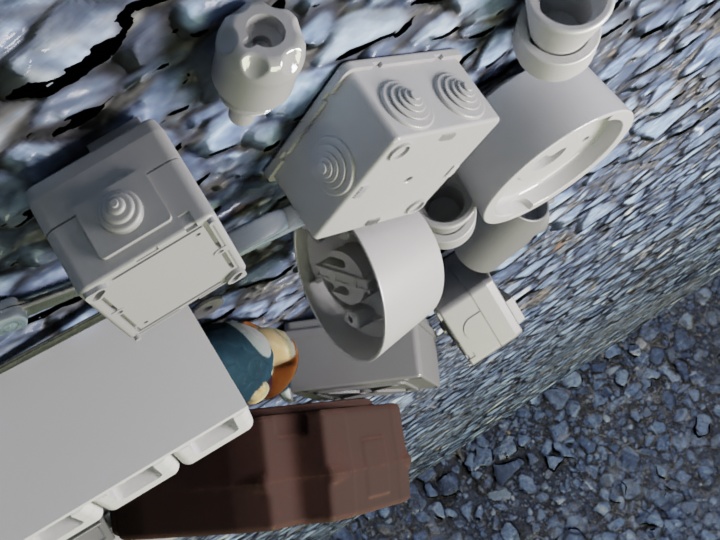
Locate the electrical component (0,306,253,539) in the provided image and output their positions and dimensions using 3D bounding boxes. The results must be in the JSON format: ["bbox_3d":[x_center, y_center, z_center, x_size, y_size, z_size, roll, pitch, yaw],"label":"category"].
[{"bbox_3d":[-0.148,0.086,0.617,0.150,0.089,0.061,-30,164,-10],"label":"electrical component"}]

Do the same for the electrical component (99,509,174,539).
[{"bbox_3d":[-0.219,0.231,0.968,0.079,0.063,0.121,-36,164,10],"label":"electrical component"}]

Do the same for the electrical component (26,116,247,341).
[{"bbox_3d":[-0.095,-0.020,0.454,0.062,0.061,0.096,-32,165,-5],"label":"electrical component"}]

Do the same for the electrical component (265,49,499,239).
[{"bbox_3d":[0.013,-0.064,0.557,0.100,0.048,0.099,-17,158,-44],"label":"electrical component"}]

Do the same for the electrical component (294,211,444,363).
[{"bbox_3d":[0.000,0.000,0.637,0.064,0.099,0.099,-29,165,-38],"label":"electrical component"}]

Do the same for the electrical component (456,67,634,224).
[{"bbox_3d":[0.104,-0.084,0.653,0.108,0.060,0.108,-31,164,-10],"label":"electrical component"}]

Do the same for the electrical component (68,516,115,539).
[{"bbox_3d":[-0.215,0.167,0.774,0.042,0.081,0.064,-30,-173,-10],"label":"electrical component"}]

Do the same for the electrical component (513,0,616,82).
[{"bbox_3d":[0.103,-0.127,0.552,0.045,0.045,0.055,-31,165,-9],"label":"electrical component"}]

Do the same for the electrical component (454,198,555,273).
[{"bbox_3d":[0.123,-0.041,0.854,0.079,0.044,0.077,-22,161,-36],"label":"electrical component"}]

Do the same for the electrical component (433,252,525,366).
[{"bbox_3d":[0.092,0.026,0.916,0.061,0.061,0.096,-33,-156,0],"label":"electrical component"}]

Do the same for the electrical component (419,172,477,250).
[{"bbox_3d":[0.056,-0.041,0.723,0.045,0.045,0.055,-32,165,-5],"label":"electrical component"}]

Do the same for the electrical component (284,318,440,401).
[{"bbox_3d":[0.003,0.070,0.859,0.109,0.056,0.109,-8,168,10],"label":"electrical component"}]

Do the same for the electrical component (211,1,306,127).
[{"bbox_3d":[-0.043,-0.078,0.432,0.035,0.035,0.061,-26,166,-24],"label":"electrical component"}]
